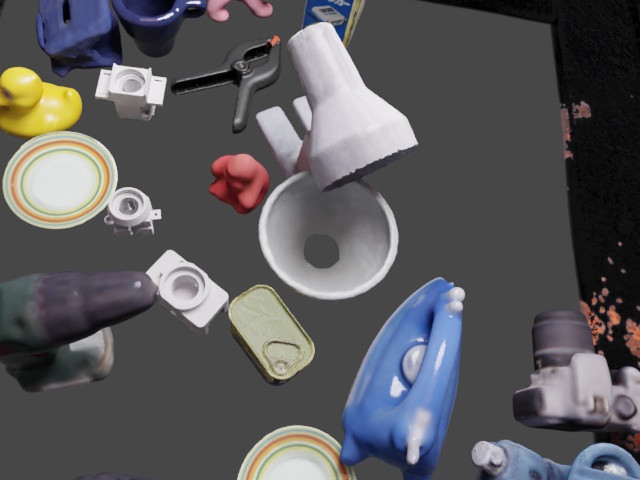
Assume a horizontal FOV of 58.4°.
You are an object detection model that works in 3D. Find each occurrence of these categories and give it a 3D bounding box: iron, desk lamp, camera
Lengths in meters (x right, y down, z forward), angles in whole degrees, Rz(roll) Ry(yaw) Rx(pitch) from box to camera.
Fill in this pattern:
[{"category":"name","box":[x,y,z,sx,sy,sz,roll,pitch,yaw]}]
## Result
[{"category":"iron","box":[0.115,0.134,0.628,0.118,0.141,0.258,23,66,0]},{"category":"desk lamp","box":[0.008,-0.134,0.678,0.118,0.213,0.203,-25,74,-18]},{"category":"camera","box":[0.310,0.154,0.675,0.143,0.100,0.137,6,67,-7]}]

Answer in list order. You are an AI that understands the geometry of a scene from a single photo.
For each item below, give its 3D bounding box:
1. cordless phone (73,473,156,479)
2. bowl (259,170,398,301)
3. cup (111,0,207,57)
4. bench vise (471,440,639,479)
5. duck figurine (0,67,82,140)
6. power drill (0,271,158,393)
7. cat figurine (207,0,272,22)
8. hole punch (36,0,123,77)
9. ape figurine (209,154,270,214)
[{"category":"cordless phone","box":[-0.173,0.258,0.504,0.147,0.185,0.094,7,67,-7]},{"category":"bowl","box":[0.006,0.002,0.698,0.167,0.074,0.167,4,68,-8]},{"category":"cup","box":[-0.211,-0.294,0.769,0.118,0.095,0.091,-4,69,-11]},{"category":"bench vise","box":[0.260,0.260,0.559,0.207,0.219,0.121,6,67,-7]},{"category":"duck figurine","box":[-0.352,-0.176,0.702,0.105,0.086,0.077,-11,70,-14]},{"category":"power drill","box":[-0.262,0.088,0.544,0.230,0.208,0.075,-9,70,-13]},{"category":"cat figurine","box":[-0.102,-0.379,0.810,0.128,0.117,0.067,-13,71,-14]},{"category":"hole punch","box":[-0.318,-0.285,0.749,0.101,0.091,0.108,-10,70,-13]},{"category":"ape figurine","box":[-0.097,-0.076,0.703,0.076,0.092,0.078,-13,71,-14]}]
